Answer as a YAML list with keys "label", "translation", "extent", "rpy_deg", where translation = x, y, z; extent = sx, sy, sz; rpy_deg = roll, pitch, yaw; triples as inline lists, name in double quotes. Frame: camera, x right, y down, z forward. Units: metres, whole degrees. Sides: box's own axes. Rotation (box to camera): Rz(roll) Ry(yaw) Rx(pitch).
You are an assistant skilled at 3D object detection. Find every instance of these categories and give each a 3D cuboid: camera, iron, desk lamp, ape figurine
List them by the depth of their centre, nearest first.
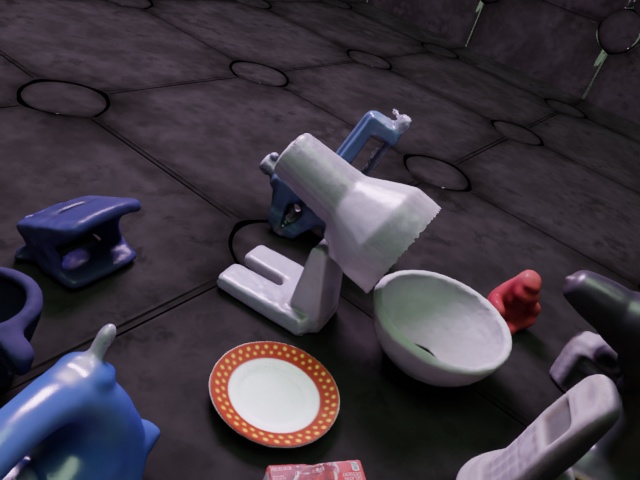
- label: "iron"
  translation: [-0.206, 0.166, 0.353]
  extent: [0.118, 0.141, 0.259]
  rpy_deg: [24, 33, 8]
- label: "desk lamp"
  translation: [0.006, 0.002, 0.639]
  extent: [0.203, 0.213, 0.118]
  rpy_deg: [28, 33, 14]
- label: "camera"
  translation: [0.386, 0.160, 0.703]
  extent: [0.137, 0.101, 0.142]
  rpy_deg: [-14, 45, -41]
- label: "ape figurine"
  translation: [0.264, 0.080, 0.768]
  extent: [0.078, 0.092, 0.076]
  rpy_deg: [15, 32, -6]

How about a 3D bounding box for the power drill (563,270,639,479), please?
- label: "power drill"
  translation: [0.310, 0.156, 0.570]
  extent: [0.229, 0.208, 0.076]
  rpy_deg: [24, 33, 9]

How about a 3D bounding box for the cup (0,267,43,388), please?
- label: "cup"
  translation: [-0.273, 0.089, 0.476]
  extent: [0.117, 0.095, 0.092]
  rpy_deg: [35, 36, 24]

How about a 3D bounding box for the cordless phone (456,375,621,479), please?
- label: "cordless phone"
  translation: [0.178, 0.202, 0.455]
  extent: [0.094, 0.185, 0.147]
  rpy_deg: [20, 32, 2]

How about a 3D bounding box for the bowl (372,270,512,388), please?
- label: "bowl"
  translation: [0.130, 0.113, 0.667]
  extent: [0.167, 0.075, 0.167]
  rpy_deg: [13, 33, -9]

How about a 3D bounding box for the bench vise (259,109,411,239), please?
- label: "bench vise"
  translation: [0.024, -0.083, 0.769]
  extent: [0.207, 0.220, 0.121]
  rpy_deg: [12, 33, -10]

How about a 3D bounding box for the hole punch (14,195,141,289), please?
- label: "hole punch"
  translation: [-0.270, -0.015, 0.638]
  extent: [0.101, 0.091, 0.109]
  rpy_deg: [30, 34, 17]
